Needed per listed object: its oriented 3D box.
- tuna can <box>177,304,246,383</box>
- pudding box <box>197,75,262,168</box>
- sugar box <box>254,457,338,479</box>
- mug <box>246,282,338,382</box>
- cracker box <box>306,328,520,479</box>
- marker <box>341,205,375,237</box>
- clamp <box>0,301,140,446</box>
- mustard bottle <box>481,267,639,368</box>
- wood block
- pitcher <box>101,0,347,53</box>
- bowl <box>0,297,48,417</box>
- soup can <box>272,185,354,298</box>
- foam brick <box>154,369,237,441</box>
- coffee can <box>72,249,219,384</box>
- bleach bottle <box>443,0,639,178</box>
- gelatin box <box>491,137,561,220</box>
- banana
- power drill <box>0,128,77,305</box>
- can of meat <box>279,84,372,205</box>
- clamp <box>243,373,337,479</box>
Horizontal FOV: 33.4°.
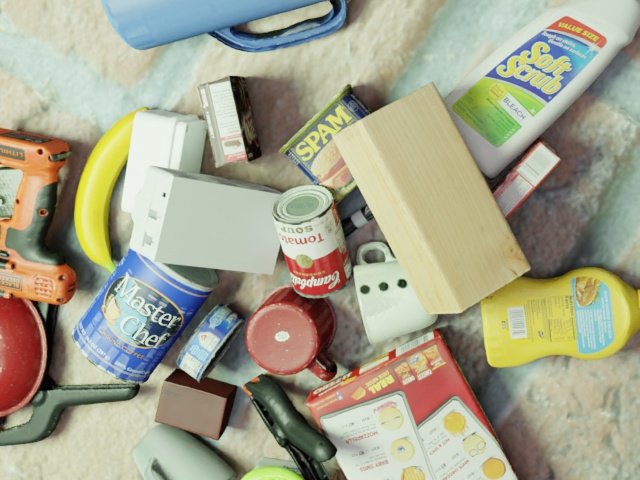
[{"bbox_3d":[-0.120,0.113,1.175,0.034,0.086,0.086,35,103,5],"label":"tuna can"},{"bbox_3d":[-0.093,-0.125,1.118,0.039,0.113,0.090,-12,97,8],"label":"pudding box"},{"bbox_3d":[-0.036,0.343,1.217,0.093,0.048,0.176,7,101,9],"label":"sugar box"},{"bbox_3d":[-0.025,0.108,1.158,0.093,0.081,0.117,-40,90,14],"label":"mug"},{"bbox_3d":[0.107,0.225,1.153,0.164,0.072,0.213,-28,93,7],"label":"cracker box"},{"bbox_3d":[0.064,-0.037,1.151,0.121,0.020,0.020,-33,92,14],"label":"marker"},{"bbox_3d":[-0.329,0.163,1.247,0.210,0.036,0.164,-36,83,16],"label":"clamp"},{"bbox_3d":[0.266,0.077,1.111,0.192,0.058,0.096,-6,91,12],"label":"mustard bottle"},{"bbox_3d":[0.108,-0.038,1.056,0.090,0.090,0.206,-30,94,-17],"label":"wood block"},{"bbox_3d":[-0.095,-0.271,1.096,0.243,0.145,0.149,-15,84,16],"label":"pitcher"},{"bbox_3d":[-0.393,0.126,1.224,0.162,0.055,0.162,0,90,23],"label":"bowl"},{"bbox_3d":[-0.007,0.001,1.125,0.068,0.068,0.102,-7,126,11],"label":"soup can"},{"bbox_3d":[-0.140,0.185,1.208,0.078,0.051,0.053,16,100,8],"label":"foam brick"},{"bbox_3d":[-0.192,0.072,1.173,0.103,0.102,0.140,38,103,3],"label":"coffee can"},{"bbox_3d":[0.227,-0.183,1.076,0.102,0.068,0.251,45,100,9],"label":"bleach bottle"},{"bbox_3d":[0.205,-0.062,1.092,0.030,0.073,0.089,41,104,2],"label":"gelatin box"},{"bbox_3d":[-0.236,-0.058,1.197,0.069,0.037,0.198,11,102,-5],"label":"banana"},{"bbox_3d":[-0.354,-0.028,1.190,0.184,0.057,0.188,10,106,9],"label":"power drill"},{"bbox_3d":[0.022,-0.100,1.130,0.102,0.057,0.084,-43,92,15],"label":"can of meat"},{"bbox_3d":[-0.029,0.204,1.150,0.039,0.120,0.172,-28,60,-26],"label":"clamp"}]
